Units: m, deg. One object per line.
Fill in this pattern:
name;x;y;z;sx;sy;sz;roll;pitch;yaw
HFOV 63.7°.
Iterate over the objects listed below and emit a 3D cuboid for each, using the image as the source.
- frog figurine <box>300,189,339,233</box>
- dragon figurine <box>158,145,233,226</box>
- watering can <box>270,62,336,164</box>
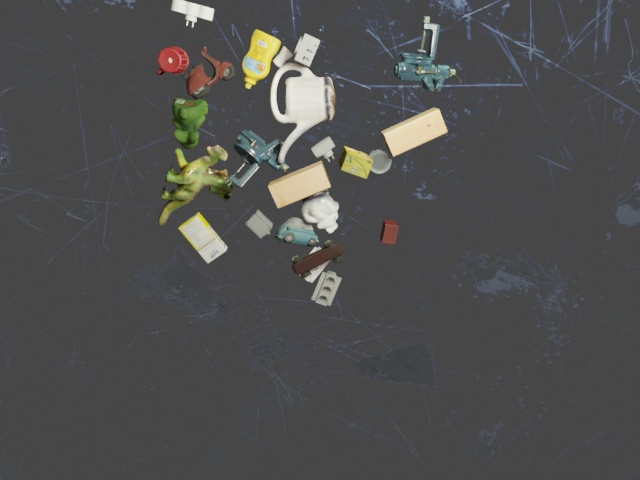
frog figurine;0.006;-0.095;1.884;0.138;0.122;0.159;-22;95;-15
dragon figurine;-0.435;-0.187;1.853;0.242;0.125;0.401;13;129;-15
watering can;-0.057;-0.440;1.774;0.224;0.104;0.348;-2;90;1
